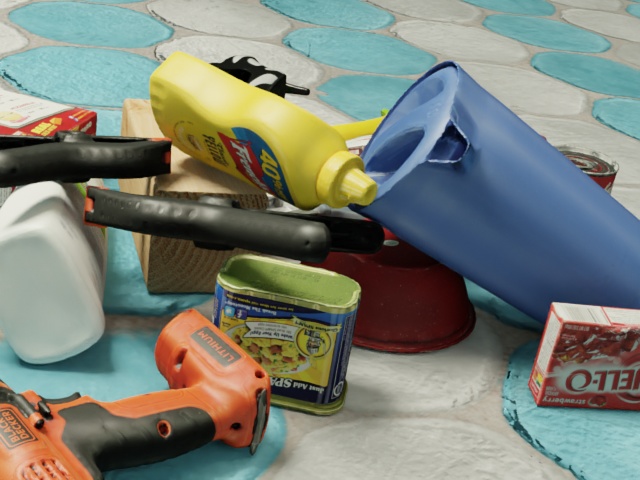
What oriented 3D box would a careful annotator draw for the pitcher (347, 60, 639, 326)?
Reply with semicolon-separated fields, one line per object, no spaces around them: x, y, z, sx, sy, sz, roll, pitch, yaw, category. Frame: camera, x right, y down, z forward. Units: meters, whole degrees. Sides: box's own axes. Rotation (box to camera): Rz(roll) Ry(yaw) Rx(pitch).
0.147;-0.019;0.831;0.242;0.145;0.149;34;40;-17;pitcher

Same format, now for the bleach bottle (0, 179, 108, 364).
-0.197;-0.005;0.820;0.068;0.102;0.251;-20;20;2;bleach bottle

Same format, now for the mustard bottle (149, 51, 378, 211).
-0.038;-0.070;0.787;0.192;0.096;0.058;27;64;30;mustard bottle

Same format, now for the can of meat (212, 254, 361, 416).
-0.026;0.063;0.731;0.102;0.084;0.057;11;25;5;can of meat

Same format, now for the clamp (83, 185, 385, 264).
-0.062;-0.011;0.738;0.210;0.036;0.164;8;2;22;clamp

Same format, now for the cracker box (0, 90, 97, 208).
-0.330;-0.085;0.952;0.214;0.072;0.164;12;24;9;cracker box

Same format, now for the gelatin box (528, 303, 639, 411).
0.204;0.086;0.774;0.089;0.073;0.030;5;27;-10;gelatin box

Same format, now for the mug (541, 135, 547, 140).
0.183;-0.076;1.105;0.081;0.093;0.117;19;-10;8;mug

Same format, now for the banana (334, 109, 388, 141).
0.044;-0.116;1.190;0.070;0.037;0.197;4;16;39;banana

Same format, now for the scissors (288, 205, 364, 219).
0.015;-0.020;0.943;0.096;0.016;0.201;17;12;6;scissors

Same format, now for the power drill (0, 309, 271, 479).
-0.139;0.099;0.652;0.187;0.057;0.185;-16;39;-37;power drill

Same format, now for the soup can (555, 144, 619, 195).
0.230;-0.029;0.987;0.068;0.102;0.068;8;25;-4;soup can

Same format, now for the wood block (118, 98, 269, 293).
-0.116;-0.043;0.915;0.090;0.090;0.206;0;26;-18;wood block

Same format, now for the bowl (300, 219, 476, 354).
0.053;0.027;0.868;0.162;0.055;0.162;8;25;-4;bowl

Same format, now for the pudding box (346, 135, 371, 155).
0.047;-0.084;1.082;0.090;0.039;0.113;-3;10;42;pudding box

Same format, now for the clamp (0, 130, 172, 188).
-0.178;-0.058;0.758;0.171;0.039;0.120;-5;20;-28;clamp
